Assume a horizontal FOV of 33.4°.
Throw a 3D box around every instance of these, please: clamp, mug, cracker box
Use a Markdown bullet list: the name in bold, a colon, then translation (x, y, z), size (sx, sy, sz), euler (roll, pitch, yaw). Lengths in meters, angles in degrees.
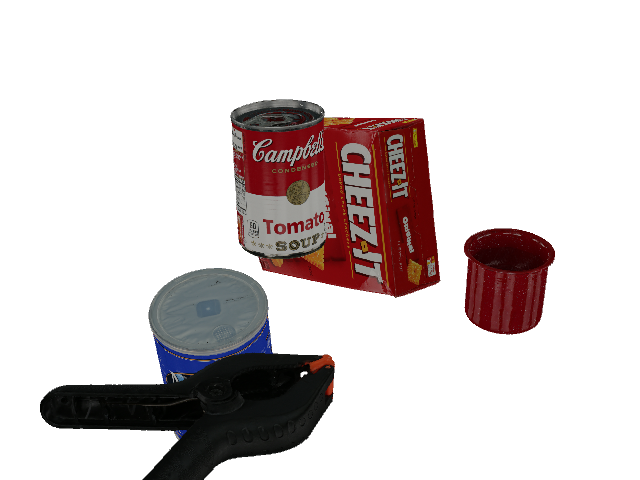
- **clamp**: translation (-0.060, 0.105, 0.597), size (0.171, 0.039, 0.120), euler (-12, 37, -23)
- **mug**: translation (0.192, 0.038, 1.126), size (0.093, 0.081, 0.117), euler (-5, 30, -8)
- **cracker box**: translation (0.014, -0.040, 1.079), size (0.071, 0.164, 0.214), euler (-19, 18, -37)

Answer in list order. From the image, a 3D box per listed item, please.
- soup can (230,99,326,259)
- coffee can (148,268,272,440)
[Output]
- **soup can**: translation (-0.030, -0.045, 0.786), size (0.068, 0.102, 0.068), euler (-1, 24, 0)
- **coffee can**: translation (-0.092, 0.110, 0.955), size (0.103, 0.140, 0.103), euler (-2, 40, 2)
